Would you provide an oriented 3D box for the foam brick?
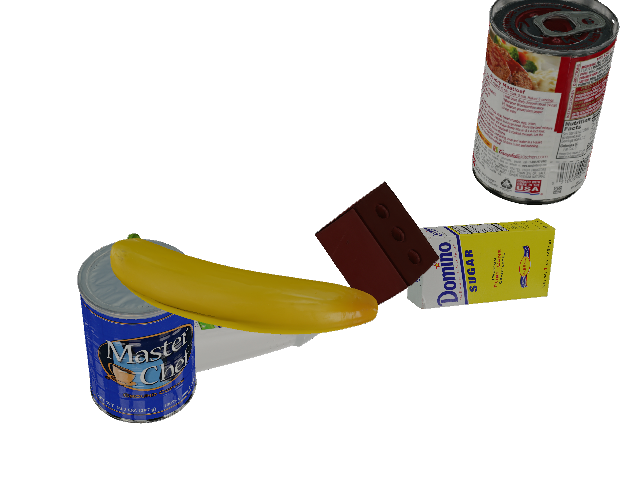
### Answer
[{"bbox_3d":[0.045,0.005,0.846,0.051,0.078,0.052,-34,2,41],"label":"foam brick"}]

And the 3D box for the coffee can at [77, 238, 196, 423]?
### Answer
[{"bbox_3d":[-0.167,0.084,0.989,0.103,0.140,0.103,2,39,-2],"label":"coffee can"}]

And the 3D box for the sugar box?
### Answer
[{"bbox_3d":[0.195,0.028,1.293,0.176,0.093,0.048,-6,20,-22],"label":"sugar box"}]

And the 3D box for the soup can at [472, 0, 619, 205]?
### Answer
[{"bbox_3d":[0.123,-0.079,0.595,0.068,0.102,0.068,0,41,0],"label":"soup can"}]

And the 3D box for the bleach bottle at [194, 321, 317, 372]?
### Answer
[{"bbox_3d":[-0.099,0.095,1.216,0.250,0.068,0.103,-11,33,-24],"label":"bleach bottle"}]

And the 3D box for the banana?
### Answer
[{"bbox_3d":[-0.064,0.026,0.673,0.198,0.037,0.069,16,33,26],"label":"banana"}]
